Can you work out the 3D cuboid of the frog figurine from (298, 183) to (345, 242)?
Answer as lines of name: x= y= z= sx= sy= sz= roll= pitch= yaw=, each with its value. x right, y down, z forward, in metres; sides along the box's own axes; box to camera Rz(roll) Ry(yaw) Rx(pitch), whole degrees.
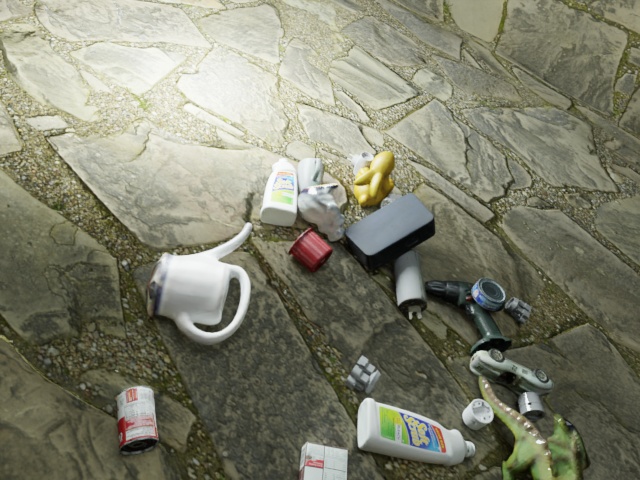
frog figurine: x=0.004 y=-0.072 z=1.431 sx=0.123 sy=0.137 sz=0.159 roll=-7 pitch=90 yaw=-46

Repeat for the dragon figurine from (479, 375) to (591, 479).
dragon figurine: x=0.464 y=0.429 z=1.051 sx=0.122 sy=0.237 sz=0.419 roll=-8 pitch=54 yaw=-21

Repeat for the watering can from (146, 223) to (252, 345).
watering can: x=-0.268 y=0.080 z=1.186 sx=0.224 sy=0.101 sz=0.356 roll=11 pitch=46 yaw=-10
